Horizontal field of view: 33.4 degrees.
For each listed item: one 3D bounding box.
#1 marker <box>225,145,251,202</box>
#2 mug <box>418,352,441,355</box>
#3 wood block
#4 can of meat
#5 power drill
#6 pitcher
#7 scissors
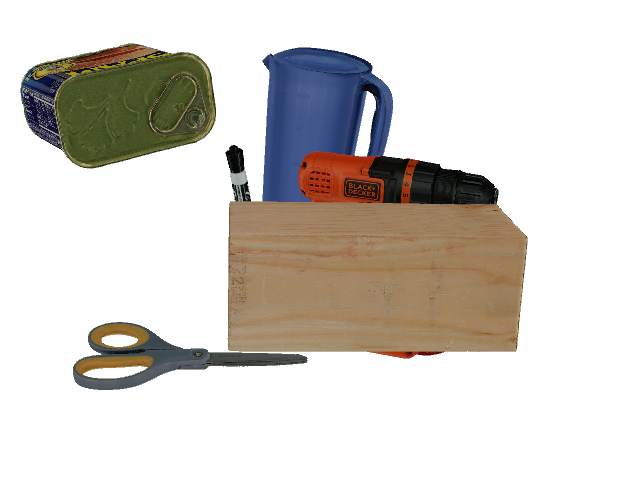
[{"bbox_3d":[-0.086,-0.048,1.172,0.020,0.121,0.020,-6,29,3],"label":"marker"},{"bbox_3d":[0.126,0.080,1.196,0.093,0.081,0.117,-25,41,-31],"label":"mug"},{"bbox_3d":[0.035,0.026,0.782,0.206,0.090,0.091,1,16,-5],"label":"wood block"},{"bbox_3d":[-0.131,-0.089,0.677,0.101,0.057,0.084,-18,23,-27],"label":"can of meat"},{"bbox_3d":[0.067,0.013,0.999,0.185,0.188,0.057,10,20,17],"label":"power drill"},{"bbox_3d":[-0.003,-0.122,1.394,0.144,0.243,0.149,0,23,-18],"label":"pitcher"},{"bbox_3d":[-0.121,0.096,0.955,0.201,0.016,0.096,-7,32,-18],"label":"scissors"}]
